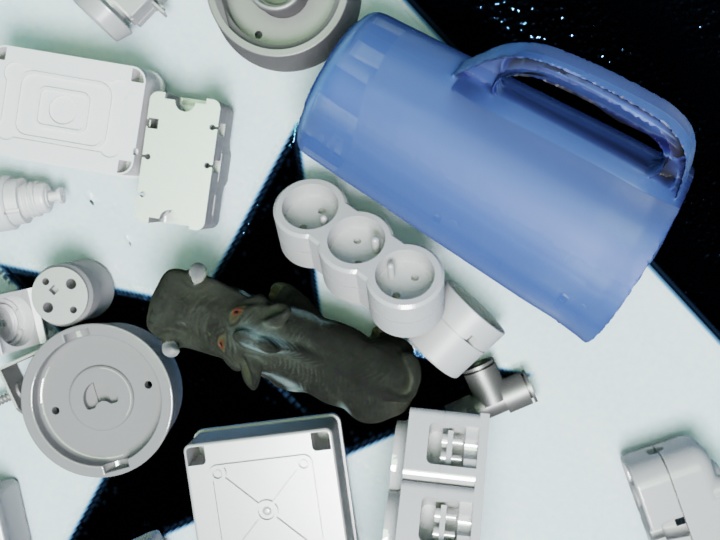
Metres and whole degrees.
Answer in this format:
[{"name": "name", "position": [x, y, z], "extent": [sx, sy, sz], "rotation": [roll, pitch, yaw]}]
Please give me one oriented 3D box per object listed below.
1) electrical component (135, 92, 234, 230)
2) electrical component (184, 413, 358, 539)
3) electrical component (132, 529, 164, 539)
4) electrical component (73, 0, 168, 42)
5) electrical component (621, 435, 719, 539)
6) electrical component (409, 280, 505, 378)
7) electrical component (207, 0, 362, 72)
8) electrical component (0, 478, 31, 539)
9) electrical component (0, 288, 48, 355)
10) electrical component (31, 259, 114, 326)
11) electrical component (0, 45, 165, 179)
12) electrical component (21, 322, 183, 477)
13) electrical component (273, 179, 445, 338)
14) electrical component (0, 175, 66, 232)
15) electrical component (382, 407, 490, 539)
[{"name": "electrical component", "position": [-0.122, -0.076, 0.759], "extent": [0.050, 0.056, 0.089], "rotation": [9, 95, 4]}, {"name": "electrical component", "position": [-0.062, 0.165, 0.771], "extent": [0.109, 0.056, 0.108], "rotation": [-8, 93, 5]}, {"name": "electrical component", "position": [-0.179, 0.240, 0.786], "extent": [0.095, 0.054, 0.059], "rotation": [-26, 91, 6]}, {"name": "electrical component", "position": [-0.169, -0.196, 0.761], "extent": [0.066, 0.048, 0.055], "rotation": [43, 88, 1]}, {"name": "electrical component", "position": [0.228, 0.168, 0.750], "extent": [0.059, 0.054, 0.095], "rotation": [-20, 92, 5]}, {"name": "electrical component", "position": [0.066, 0.042, 0.754], "extent": [0.055, 0.055, 0.047], "rotation": [43, 99, 1]}, {"name": "electrical component", "position": [-0.055, -0.194, 0.744], "extent": [0.108, 0.060, 0.108], "rotation": [0, 94, 4]}, {"name": "electrical component", "position": [-0.301, 0.219, 0.793], "extent": [0.109, 0.056, 0.108], "rotation": [-11, 93, 5]}, {"name": "electrical component", "position": [-0.268, 0.040, 0.773], "extent": [0.064, 0.081, 0.042], "rotation": [-10, 93, 27]}, {"name": "electrical component", "position": [-0.206, 0.016, 0.772], "extent": [0.045, 0.055, 0.045], "rotation": [0, 94, 4]}, {"name": "electrical component", "position": [-0.201, -0.111, 0.762], "extent": [0.113, 0.057, 0.078], "rotation": [10, 94, 4]}, {"name": "electrical component", "position": [-0.180, 0.088, 0.772], "extent": [0.108, 0.060, 0.108], "rotation": [0, 94, 4]}, {"name": "electrical component", "position": [0.000, 0.000, 0.749], "extent": [0.138, 0.073, 0.052], "rotation": [36, 66, 25]}, {"name": "electrical component", "position": [-0.253, -0.049, 0.779], "extent": [0.078, 0.040, 0.040], "rotation": [-8, 93, 5]}, {"name": "electrical component", "position": [0.047, 0.177, 0.716], "extent": [0.062, 0.089, 0.150], "rotation": [5, 63, 5]}]
